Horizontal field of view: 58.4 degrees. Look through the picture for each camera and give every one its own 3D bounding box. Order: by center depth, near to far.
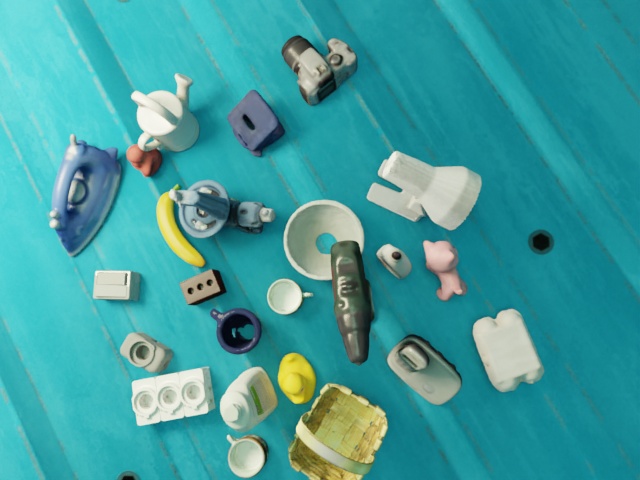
[{"bbox_3d":[-0.010,-0.393,1.244,0.143,0.101,0.136,-40,80,-1],"label":"camera"}]

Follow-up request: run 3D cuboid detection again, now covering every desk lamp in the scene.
[{"bbox_3d":[0.198,-0.100,1.125,0.203,0.213,0.118,24,84,8],"label":"desk lamp"}]

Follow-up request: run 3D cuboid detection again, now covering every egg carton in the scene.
[{"bbox_3d":[0.370,0.219,1.135,0.107,0.069,0.150,-21,80,2],"label":"egg carton"}]

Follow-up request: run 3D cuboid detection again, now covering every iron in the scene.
[{"bbox_3d":[-0.526,-0.096,1.226,0.118,0.141,0.258,12,83,7],"label":"iron"}]

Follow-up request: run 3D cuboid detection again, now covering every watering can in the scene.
[{"bbox_3d":[-0.329,-0.270,1.207,0.101,0.194,0.173,12,83,7],"label":"watering can"}]

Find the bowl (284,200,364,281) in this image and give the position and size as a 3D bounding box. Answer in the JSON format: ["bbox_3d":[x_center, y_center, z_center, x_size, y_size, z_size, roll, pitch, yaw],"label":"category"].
[{"bbox_3d":[0.011,0.004,1.197,0.167,0.075,0.167,-1,82,5],"label":"bowl"}]

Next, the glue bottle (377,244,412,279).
[{"bbox_3d":[0.147,0.037,1.130,0.078,0.173,0.037,40,87,10],"label":"glue bottle"}]

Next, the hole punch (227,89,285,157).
[{"bbox_3d":[-0.142,-0.252,1.240,0.101,0.091,0.108,-37,80,-1],"label":"hole punch"}]

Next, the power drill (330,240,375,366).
[{"bbox_3d":[0.065,0.121,1.107,0.075,0.208,0.230,-9,81,4],"label":"power drill"}]

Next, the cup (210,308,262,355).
[{"bbox_3d":[-0.169,0.180,1.177,0.117,0.095,0.092,32,86,9],"label":"cup"}]

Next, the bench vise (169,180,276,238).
[{"bbox_3d":[-0.203,-0.074,1.154,0.207,0.220,0.121,-13,80,3],"label":"bench vise"}]

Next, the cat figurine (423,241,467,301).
[{"bbox_3d":[0.253,0.055,1.146,0.067,0.118,0.128,-23,80,2],"label":"cat figurine"}]

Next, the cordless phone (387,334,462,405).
[{"bbox_3d":[0.203,0.249,1.087,0.147,0.185,0.094,38,87,10],"label":"cordless phone"}]

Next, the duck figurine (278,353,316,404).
[{"bbox_3d":[-0.050,0.282,1.156,0.077,0.086,0.104,-15,80,3],"label":"duck figurine"}]

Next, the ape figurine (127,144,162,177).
[{"bbox_3d":[-0.391,-0.179,1.251,0.076,0.092,0.078,-18,80,2],"label":"ape figurine"}]
